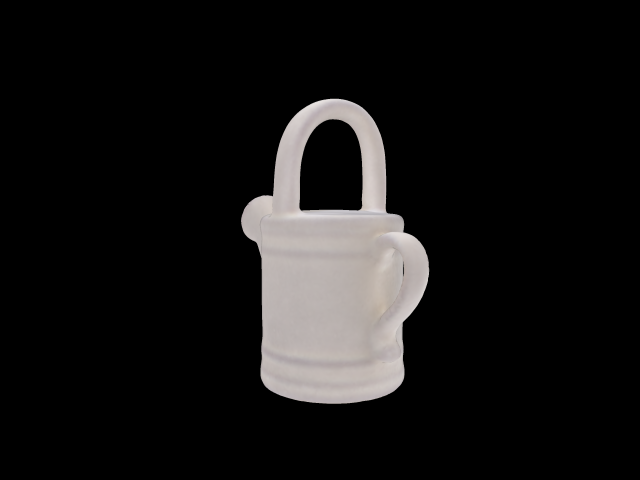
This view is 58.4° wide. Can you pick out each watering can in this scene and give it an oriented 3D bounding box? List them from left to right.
[{"bbox_3d":[0.002,0.002,0.398,0.172,0.194,0.101,2,5,30],"label":"watering can"}]
